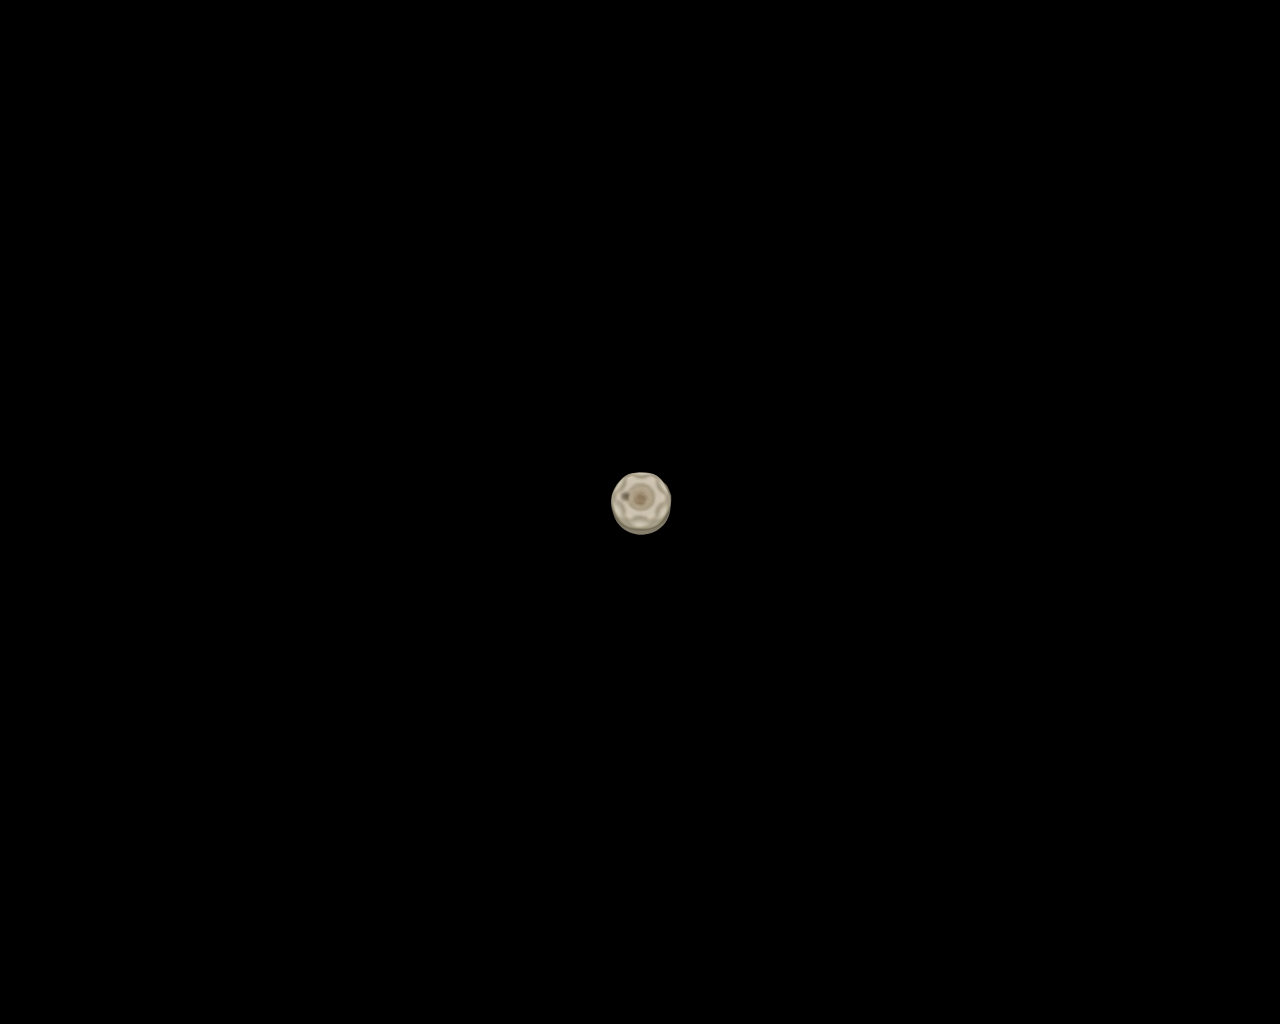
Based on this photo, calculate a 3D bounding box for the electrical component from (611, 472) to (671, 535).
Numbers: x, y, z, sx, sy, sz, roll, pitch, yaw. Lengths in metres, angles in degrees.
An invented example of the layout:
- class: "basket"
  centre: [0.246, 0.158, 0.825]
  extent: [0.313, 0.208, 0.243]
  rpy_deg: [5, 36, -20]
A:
- class: "electrical component"
  centre: [0.001, -0.003, 0.650]
  extent: [0.035, 0.035, 0.061]
  rpy_deg: [0, -11, 0]
